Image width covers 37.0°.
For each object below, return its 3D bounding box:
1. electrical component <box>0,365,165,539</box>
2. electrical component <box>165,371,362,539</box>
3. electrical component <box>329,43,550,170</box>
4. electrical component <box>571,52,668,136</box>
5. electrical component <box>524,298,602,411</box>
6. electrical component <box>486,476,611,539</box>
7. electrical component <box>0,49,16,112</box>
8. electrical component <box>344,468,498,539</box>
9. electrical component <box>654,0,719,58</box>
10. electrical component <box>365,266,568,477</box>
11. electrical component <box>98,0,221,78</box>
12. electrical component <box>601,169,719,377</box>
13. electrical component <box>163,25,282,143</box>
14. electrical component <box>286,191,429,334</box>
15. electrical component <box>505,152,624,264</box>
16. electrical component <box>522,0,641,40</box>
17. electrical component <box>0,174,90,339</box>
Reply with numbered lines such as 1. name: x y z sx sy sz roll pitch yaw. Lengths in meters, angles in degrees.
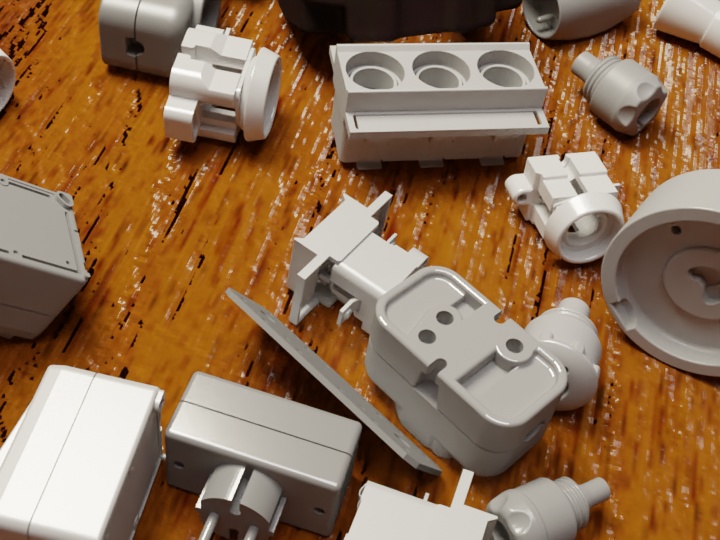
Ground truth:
1. electrical component: -0.126 0.088 0.479 0.061 0.061 0.096 13 49 2
2. electrical component: -0.051 0.099 0.491 0.083 0.047 0.075 17 49 6
3. electrical component: 0.045 -0.102 0.666 0.121 0.063 0.078 -3 50 -11
4. electrical component: 0.169 -0.122 0.715 0.043 0.043 0.062 -29 59 -29
5. electrical component: 0.107 0.040 0.569 0.048 0.048 0.062 22 43 9
6. electrical component: 0.092 0.114 0.509 0.061 0.035 0.035 -17 55 -25
7. electrical component: -0.262 -0.115 0.641 0.077 0.044 0.079 28 51 14
8. electrical component: 0.023 0.128 0.482 0.064 0.042 0.081 18 49 9
9. electrical component: 0.253 -0.179 0.779 0.065 0.044 0.044 34 53 13
10. electrical component: 0.050 0.053 0.538 0.054 0.059 0.095 -33 62 -31
11. electrical component: -0.127 -0.173 0.706 0.059 0.053 0.095 12 49 2
12. electrical component: 0.192 -0.003 0.580 0.108 0.108 0.060 27 45 14
13. electrical component: -0.081 -0.111 0.657 0.057 0.058 0.078 12 57 2
14. electrical component: 0.000 0.000 0.587 0.064 0.042 0.081 34 54 14
15. electrical component: 0.126 -0.037 0.636 0.066 0.048 0.055 -6 44 -13
16. electrical component: 0.152 -0.209 0.786 0.077 0.043 0.079 -20 56 -24
17. electrical component: -0.194 -0.010 0.532 0.096 0.061 0.061 20 36 -43
